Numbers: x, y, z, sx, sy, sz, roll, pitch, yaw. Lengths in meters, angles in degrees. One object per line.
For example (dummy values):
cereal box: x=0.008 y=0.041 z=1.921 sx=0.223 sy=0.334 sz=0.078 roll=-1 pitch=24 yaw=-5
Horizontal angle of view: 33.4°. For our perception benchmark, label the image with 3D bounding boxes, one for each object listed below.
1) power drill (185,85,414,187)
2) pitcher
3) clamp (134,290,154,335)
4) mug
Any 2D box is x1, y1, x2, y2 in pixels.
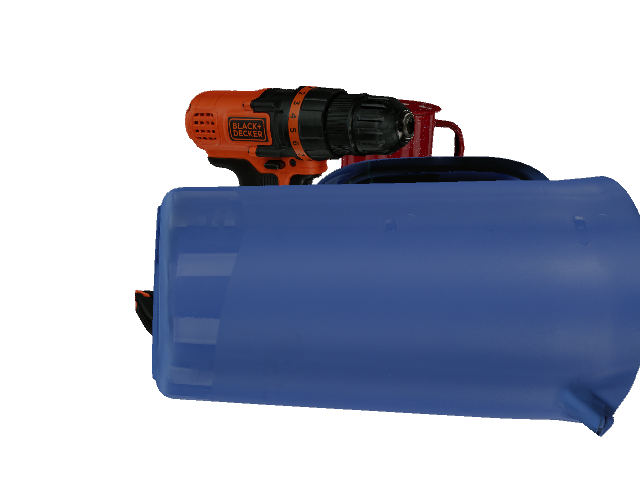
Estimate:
power drill: x=-0.011 y=-0.020 z=0.783 sx=0.185 sy=0.188 sz=0.057 roll=7 pitch=19 yaw=34
pitcher: x=0.035 y=0.022 z=0.565 sx=0.242 sy=0.145 sz=0.149 roll=2 pitch=1 yaw=-7
clamp: x=-0.142 y=0.103 z=1.254 sx=0.210 sy=0.036 sz=0.164 roll=14 pitch=25 yaw=23
mug: x=0.072 y=-0.083 z=0.971 sx=0.117 sy=0.081 sz=0.093 roll=1 pitch=14 yaw=-5
